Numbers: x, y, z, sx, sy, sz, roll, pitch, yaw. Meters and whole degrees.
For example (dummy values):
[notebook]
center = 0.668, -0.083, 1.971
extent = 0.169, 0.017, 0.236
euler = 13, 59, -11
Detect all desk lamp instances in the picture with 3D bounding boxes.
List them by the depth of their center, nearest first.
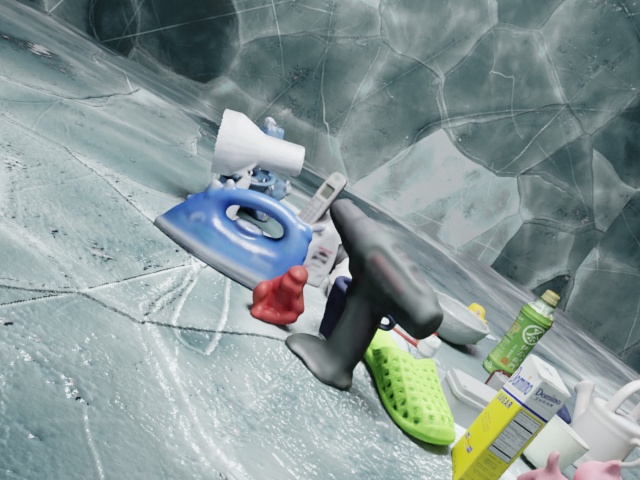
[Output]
[desk lamp]
center = -0.136, -0.116, 1.096
extent = 0.203, 0.213, 0.118
euler = 29, 12, -12

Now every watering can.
[watering can]
center = 0.523, 0.326, 1.035
extent = 0.101, 0.194, 0.172
euler = 18, 18, -49

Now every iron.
[iron]
center = -0.122, -0.022, 0.928
extent = 0.259, 0.141, 0.118
euler = 30, 12, -10

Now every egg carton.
[egg carton]
center = 0.068, 0.092, 1.128
extent = 0.107, 0.069, 0.150
euler = 32, 12, 1

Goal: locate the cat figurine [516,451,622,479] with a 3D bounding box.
[cat figurine]
center = 0.347, 0.328, 0.767
extent = 0.128, 0.117, 0.067
euler = 31, 12, -5

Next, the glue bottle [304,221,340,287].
[glue bottle]
center = 0.010, 0.004, 1.082
extent = 0.078, 0.173, 0.037
euler = 24, 14, -34

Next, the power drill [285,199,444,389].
[power drill]
center = 0.047, 0.082, 0.779
extent = 0.228, 0.208, 0.076
euler = 40, 14, 33

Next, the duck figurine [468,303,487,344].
[duck figurine]
center = 0.374, 0.197, 1.437
extent = 0.078, 0.086, 0.104
euler = 22, 15, -39

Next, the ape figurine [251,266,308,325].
[ape figurine]
center = -0.051, 0.077, 0.835
extent = 0.077, 0.092, 0.076
euler = 35, 12, 13

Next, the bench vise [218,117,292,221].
[bench vise]
center = -0.132, -0.161, 1.273
extent = 0.121, 0.219, 0.208
euler = 36, 12, 17

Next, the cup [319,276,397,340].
[cup]
center = 0.053, 0.125, 0.896
extent = 0.117, 0.095, 0.092
euler = 34, 12, 8

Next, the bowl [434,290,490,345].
[bowl]
center = 0.299, 0.189, 1.309
extent = 0.167, 0.074, 0.167
euler = 31, 12, -7

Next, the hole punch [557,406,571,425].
[hole punch]
center = 0.451, 0.318, 1.136
extent = 0.101, 0.091, 0.109
euler = 33, 12, 4

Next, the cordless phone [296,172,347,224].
[cordless phone]
center = 0.022, -0.058, 1.331
extent = 0.147, 0.185, 0.094
euler = 39, 14, 31

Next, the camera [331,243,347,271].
[camera]
center = 0.092, 0.054, 1.263
extent = 0.137, 0.101, 0.143
euler = 31, 12, -3
